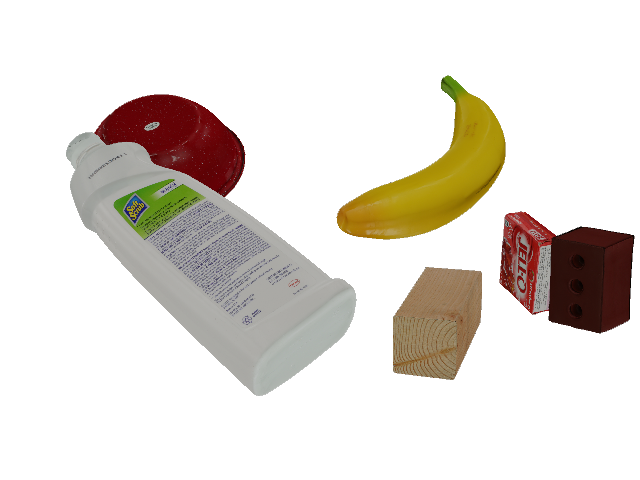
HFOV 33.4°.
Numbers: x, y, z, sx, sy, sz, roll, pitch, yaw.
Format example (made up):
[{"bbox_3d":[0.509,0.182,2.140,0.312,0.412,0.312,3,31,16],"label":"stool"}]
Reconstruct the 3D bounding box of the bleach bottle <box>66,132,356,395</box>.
[{"bbox_3d":[-0.096,-0.002,0.789,0.102,0.068,0.251,-35,62,-28],"label":"bleach bottle"}]

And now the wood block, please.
[{"bbox_3d":[0.174,0.116,1.557,0.091,0.090,0.205,5,19,17],"label":"wood block"}]

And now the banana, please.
[{"bbox_3d":[0.078,-0.046,0.697,0.070,0.037,0.197,20,38,16],"label":"banana"}]

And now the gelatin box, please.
[{"bbox_3d":[0.225,0.023,1.153,0.030,0.089,0.073,-10,30,-18],"label":"gelatin box"}]

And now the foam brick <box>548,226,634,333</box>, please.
[{"bbox_3d":[0.230,0.033,0.909,0.053,0.078,0.051,12,21,42],"label":"foam brick"}]

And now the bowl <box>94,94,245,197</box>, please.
[{"bbox_3d":[-0.154,-0.088,1.003,0.162,0.162,0.055,-3,-45,3],"label":"bowl"}]
